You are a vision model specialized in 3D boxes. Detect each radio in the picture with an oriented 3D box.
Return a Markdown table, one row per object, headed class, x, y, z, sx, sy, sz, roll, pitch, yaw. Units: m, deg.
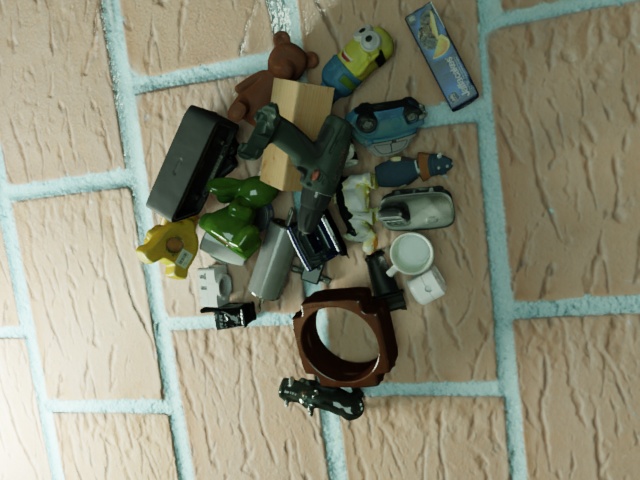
| class | x | y | z | sx | sy | sz | roll | pitch | yaw |
| --- | --- | --- | --- | --- | --- | --- | --- | --- | --- |
| radio | -0.259 | -0.155 | 1.105 | 0.073 | 0.131 | 0.229 | 32 | 105 | 8 |

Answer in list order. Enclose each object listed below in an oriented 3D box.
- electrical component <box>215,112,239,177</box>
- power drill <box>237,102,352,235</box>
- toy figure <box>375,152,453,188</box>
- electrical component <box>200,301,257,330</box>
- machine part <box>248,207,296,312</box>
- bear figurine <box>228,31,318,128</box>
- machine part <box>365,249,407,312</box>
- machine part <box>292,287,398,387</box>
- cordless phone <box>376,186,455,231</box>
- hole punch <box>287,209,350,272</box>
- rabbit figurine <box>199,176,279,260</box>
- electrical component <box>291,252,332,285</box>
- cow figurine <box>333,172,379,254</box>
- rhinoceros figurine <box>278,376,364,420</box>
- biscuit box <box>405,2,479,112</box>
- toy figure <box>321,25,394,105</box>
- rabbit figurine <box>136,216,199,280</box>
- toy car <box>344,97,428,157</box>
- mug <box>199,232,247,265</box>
| class | x | y | z | sx | sy | sz | roll | pitch | yaw |
| --- | --- | --- | --- | --- | --- | --- | --- | --- | --- |
| electrical component | -0.243 | -0.201 | 1.192 | 0.115 | 0.058 | 0.134 | -37 | 87 | 19 |
| power drill | -0.044 | -0.139 | 0.985 | 0.207 | 0.086 | 0.232 | 24 | 94 | -32 |
| toy figure | 0.189 | -0.145 | 1.083 | 0.155 | 0.064 | 0.058 | -11 | 57 | 12 |
| electrical component | -0.213 | 0.173 | 1.228 | 0.119 | 0.075 | 0.047 | -8 | 95 | 12 |
| machine part | -0.098 | 0.043 | 1.178 | 0.079 | 0.079 | 0.243 | 21 | 104 | 11 |
| bear figurine | -0.092 | -0.316 | 1.104 | 0.120 | 0.132 | 0.196 | 34 | 112 | -24 |
| machine part | 0.133 | 0.090 | 1.142 | 0.084 | 0.039 | 0.138 | -14 | 96 | 22 |
| machine part | 0.054 | 0.204 | 1.137 | 0.202 | 0.087 | 0.200 | -7 | 104 | 26 |
| cordless phone | 0.182 | -0.059 | 1.031 | 0.147 | 0.184 | 0.088 | -4 | 92 | 16 |
| hole punch | -0.002 | -0.003 | 1.123 | 0.092 | 0.116 | 0.142 | -29 | 91 | 10 |
| rabbit figurine | -0.163 | -0.067 | 1.137 | 0.159 | 0.121 | 0.170 | 31 | 77 | 16 |
| electrical component | -0.014 | 0.062 | 1.184 | 0.094 | 0.021 | 0.063 | 20 | 102 | 8 |
| cow figurine | 0.075 | -0.054 | 1.121 | 0.098 | 0.068 | 0.167 | -2 | 94 | 21 |
| rhinoceros figurine | 0.003 | 0.346 | 1.176 | 0.190 | 0.112 | 0.073 | 16 | 104 | 4 |
| biscuit box | 0.237 | -0.350 | 1.038 | 0.059 | 0.063 | 0.202 | -28 | 90 | 18 |
| toy figure | 0.067 | -0.349 | 1.076 | 0.180 | 0.089 | 0.082 | -44 | 81 | 25 |
| rabbit figurine | -0.349 | -0.004 | 1.210 | 0.122 | 0.173 | 0.162 | 25 | 76 | -30 |
| toy car | 0.133 | -0.221 | 1.073 | 0.162 | 0.109 | 0.102 | -7 | 119 | 5 |
| mug | -0.208 | 0.018 | 1.206 | 0.107 | 0.081 | 0.109 | 28 | 129 | 3 |
